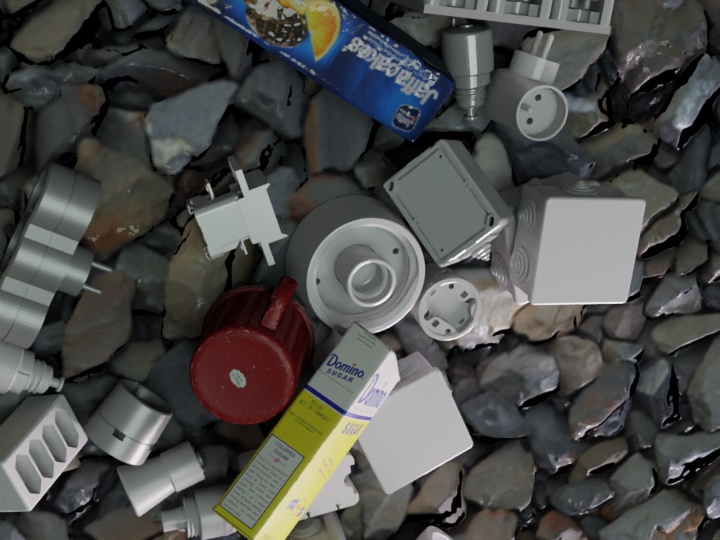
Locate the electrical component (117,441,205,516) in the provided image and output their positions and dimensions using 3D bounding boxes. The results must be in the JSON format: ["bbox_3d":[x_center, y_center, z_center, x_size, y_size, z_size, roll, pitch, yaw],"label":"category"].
[{"bbox_3d":[-0.161,0.168,0.883,0.065,0.044,0.044,-24,115,-14],"label":"electrical component"}]

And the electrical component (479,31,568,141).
[{"bbox_3d":[0.133,-0.147,0.842,0.044,0.077,0.079,13,105,-22],"label":"electrical component"}]

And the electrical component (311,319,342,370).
[{"bbox_3d":[-0.035,0.057,0.886,0.035,0.035,0.061,-41,114,-1],"label":"electrical component"}]

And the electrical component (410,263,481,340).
[{"bbox_3d":[0.067,0.025,0.901,0.055,0.047,0.055,-6,111,-16],"label":"electrical component"}]

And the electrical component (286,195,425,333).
[{"bbox_3d":[0.000,0.000,0.862,0.108,0.060,0.108,-6,111,-16],"label":"electrical component"}]

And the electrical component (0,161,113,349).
[{"bbox_3d":[-0.220,-0.004,0.791,0.074,0.052,0.138,23,102,-24],"label":"electrical component"}]

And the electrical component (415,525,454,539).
[{"bbox_3d":[0.075,0.294,0.974,0.060,0.108,0.108,-43,117,7],"label":"electrical component"}]

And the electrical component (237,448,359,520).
[{"bbox_3d":[-0.054,0.175,0.912,0.089,0.055,0.050,-13,113,-14],"label":"electrical component"}]

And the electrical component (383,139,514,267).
[{"bbox_3d":[0.076,-0.048,0.846,0.062,0.061,0.096,-37,82,20],"label":"electrical component"}]

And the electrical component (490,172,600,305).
[{"bbox_3d":[0.156,-0.029,0.911,0.100,0.048,0.099,-17,114,-12],"label":"electrical component"}]

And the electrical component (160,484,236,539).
[{"bbox_3d":[-0.136,0.205,0.903,0.062,0.043,0.043,-8,112,-14],"label":"electrical component"}]

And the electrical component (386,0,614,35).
[{"bbox_3d":[0.105,-0.219,0.799,0.150,0.089,0.061,2,109,-19],"label":"electrical component"}]

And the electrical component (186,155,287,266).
[{"bbox_3d":[-0.096,-0.041,0.826,0.064,0.042,0.081,-21,115,-6],"label":"electrical component"}]

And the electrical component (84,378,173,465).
[{"bbox_3d":[-0.182,0.119,0.850,0.055,0.055,0.047,34,93,-26],"label":"electrical component"}]

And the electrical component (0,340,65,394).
[{"bbox_3d":[-0.263,0.074,0.813,0.078,0.040,0.040,23,101,-25],"label":"electrical component"}]

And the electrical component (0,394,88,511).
[{"bbox_3d":[-0.268,0.140,0.823,0.076,0.083,0.047,-7,118,26],"label":"electrical component"}]

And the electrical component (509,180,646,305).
[{"bbox_3d":[0.171,-0.022,0.862,0.100,0.048,0.099,0,110,-19],"label":"electrical component"}]

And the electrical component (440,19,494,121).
[{"bbox_3d":[0.085,-0.157,0.843,0.040,0.040,0.078,-11,112,-14],"label":"electrical component"}]

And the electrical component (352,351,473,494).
[{"bbox_3d":[0.037,0.130,0.930,0.100,0.048,0.099,-28,116,-7],"label":"electrical component"}]

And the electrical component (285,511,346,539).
[{"bbox_3d":[-0.035,0.247,0.933,0.051,0.080,0.080,-18,114,-6],"label":"electrical component"}]
